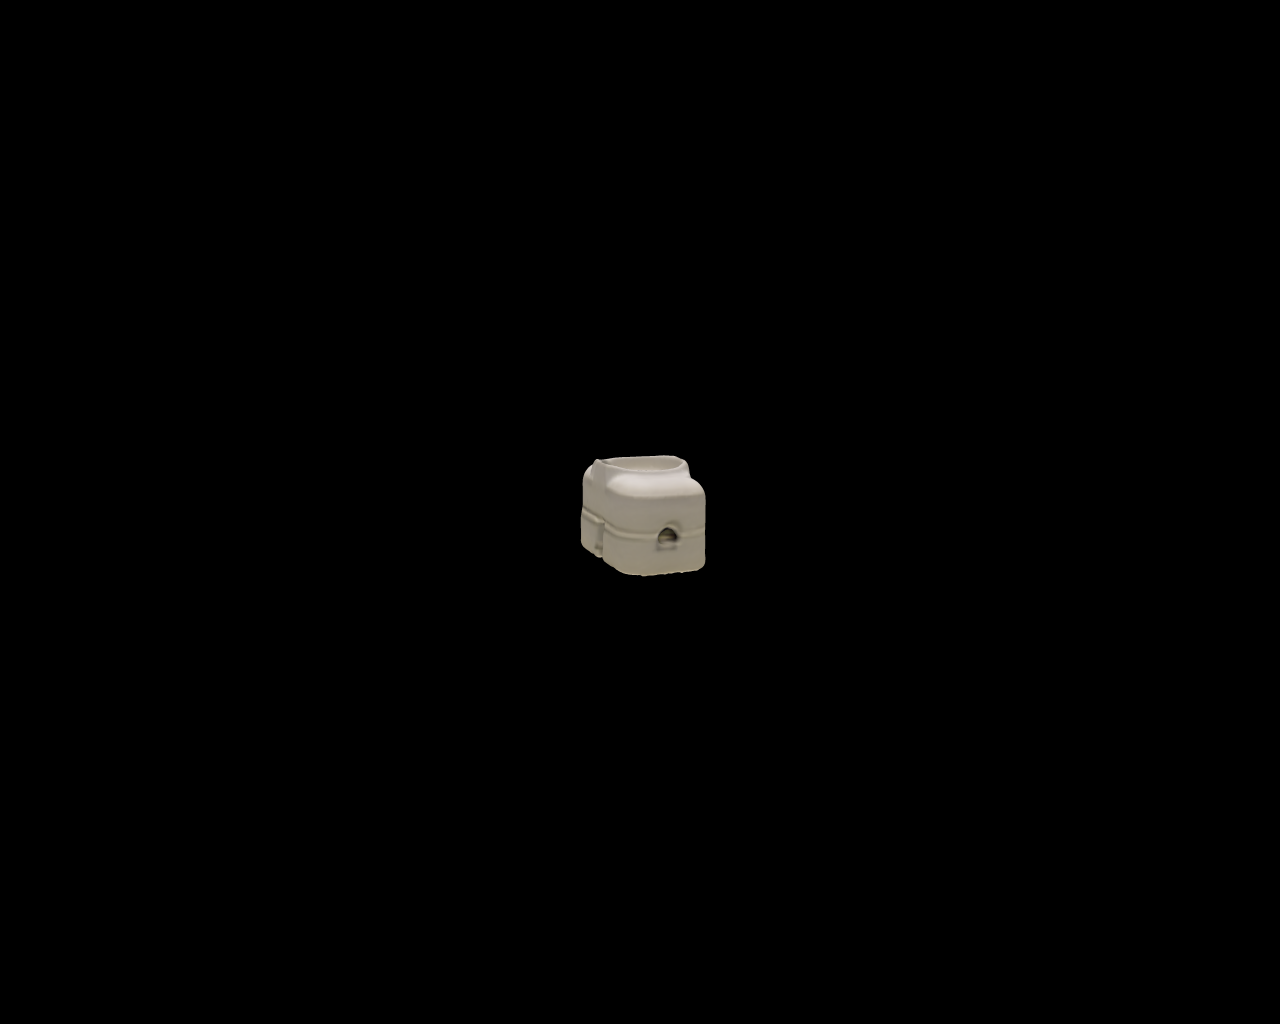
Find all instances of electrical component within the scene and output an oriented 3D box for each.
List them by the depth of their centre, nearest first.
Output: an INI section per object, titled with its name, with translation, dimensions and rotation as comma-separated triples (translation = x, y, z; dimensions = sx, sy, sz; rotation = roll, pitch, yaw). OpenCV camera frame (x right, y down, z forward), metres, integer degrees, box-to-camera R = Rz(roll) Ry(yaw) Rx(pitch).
[electrical component]
translation = 0.001, -0.003, 0.650
dimensions = 0.054, 0.059, 0.095
rotation = -4, 13, -19
